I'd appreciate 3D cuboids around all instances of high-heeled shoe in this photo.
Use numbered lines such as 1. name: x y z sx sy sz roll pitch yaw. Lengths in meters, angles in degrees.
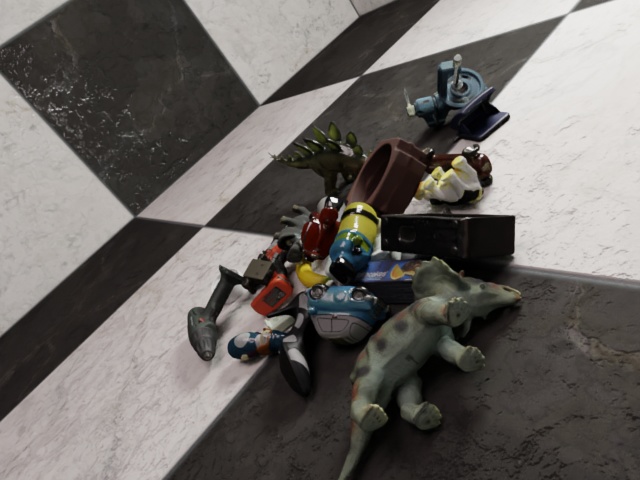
1. high-heeled shoe: -0.013 0.192 1.039 0.145 0.086 0.249 -11 40 -16

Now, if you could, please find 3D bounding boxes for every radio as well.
1. radio: 0.221 -0.012 0.972 0.131 0.073 0.230 -3 4 -34

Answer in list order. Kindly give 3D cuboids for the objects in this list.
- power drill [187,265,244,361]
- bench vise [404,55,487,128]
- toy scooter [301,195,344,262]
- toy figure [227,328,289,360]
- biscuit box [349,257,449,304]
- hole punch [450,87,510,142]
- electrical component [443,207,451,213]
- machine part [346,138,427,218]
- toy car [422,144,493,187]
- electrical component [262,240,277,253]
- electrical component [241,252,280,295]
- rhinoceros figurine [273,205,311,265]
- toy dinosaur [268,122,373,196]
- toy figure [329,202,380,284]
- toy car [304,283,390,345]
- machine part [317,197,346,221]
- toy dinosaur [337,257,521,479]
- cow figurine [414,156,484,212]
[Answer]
1. power drill: -0.248 0.170 1.301 0.207 0.086 0.232 -66 24 -3
2. bench vise: 0.330 -0.394 1.403 0.224 0.240 0.129 -2 71 11
3. toy scooter: -0.002 -0.003 1.139 0.183 0.075 0.135 120 169 -65
4. toy figure: -0.127 0.217 1.125 0.155 0.057 0.064 -18 70 33
5. biscuit box: 0.148 0.077 0.998 0.203 0.062 0.059 -7 37 46
6. hole punch: 0.386 -0.312 1.331 0.142 0.092 0.116 -43 22 -4
7. electrical component: 0.243 -0.031 1.107 0.063 0.021 0.094 -21 30 31
8. machine part: 0.148 -0.125 1.227 0.201 0.087 0.201 -64 15 0
9. toy car: 0.292 -0.160 1.186 0.053 0.089 0.202 -43 27 -21
10. electrical component: -0.089 0.010 1.440 0.119 0.047 0.075 -47 27 -16
11. electrical component: -0.139 0.075 1.240 0.078 0.045 0.102 3 53 28
12. rhinoceros figurine: -0.052 -0.009 1.297 0.073 0.112 0.190 -61 3 30
13. toy dinosaur: 0.027 -0.226 1.518 0.472 0.198 0.105 -4 37 47
14. toy figure: 0.068 -0.001 1.057 0.082 0.089 0.180 -8 34 34
15. toy car: 0.044 0.143 0.994 0.162 0.109 0.103 0 65 36
16. machine part: 0.039 -0.046 1.334 0.079 0.079 0.243 -33 24 8
17. toy dinosaur: 0.125 0.176 0.809 0.405 0.131 0.192 -43 13 -3
18. cow figurine: 0.271 -0.105 1.138 0.068 0.098 0.167 -52 10 -21
